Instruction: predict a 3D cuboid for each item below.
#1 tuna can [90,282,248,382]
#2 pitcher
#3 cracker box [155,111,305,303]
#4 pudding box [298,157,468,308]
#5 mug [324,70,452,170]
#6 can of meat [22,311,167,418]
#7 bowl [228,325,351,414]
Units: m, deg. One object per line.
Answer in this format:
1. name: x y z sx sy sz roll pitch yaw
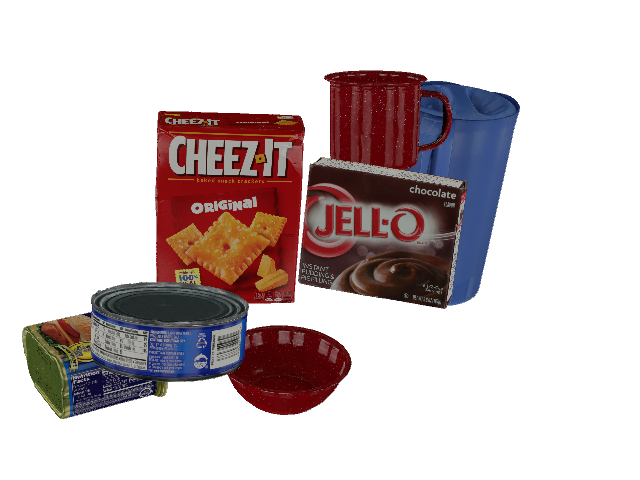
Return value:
1. tuna can: -0.083 0.049 0.586 0.086 0.034 0.086 4 11 -1
2. pitcher: 0.138 -0.048 1.209 0.149 0.243 0.145 -5 27 -19
3. cracker box: -0.105 -0.034 1.215 0.164 0.214 0.072 1 22 -8
4. pudding box: 0.044 -0.007 0.768 0.113 0.090 0.039 9 18 10
5. mug: 0.062 -0.109 0.975 0.117 0.081 0.093 0 16 0
6. can of meat: -0.181 0.095 0.849 0.083 0.057 0.102 -12 23 -29
7. bowl: -0.044 0.165 1.304 0.162 0.055 0.162 3 24 -1
